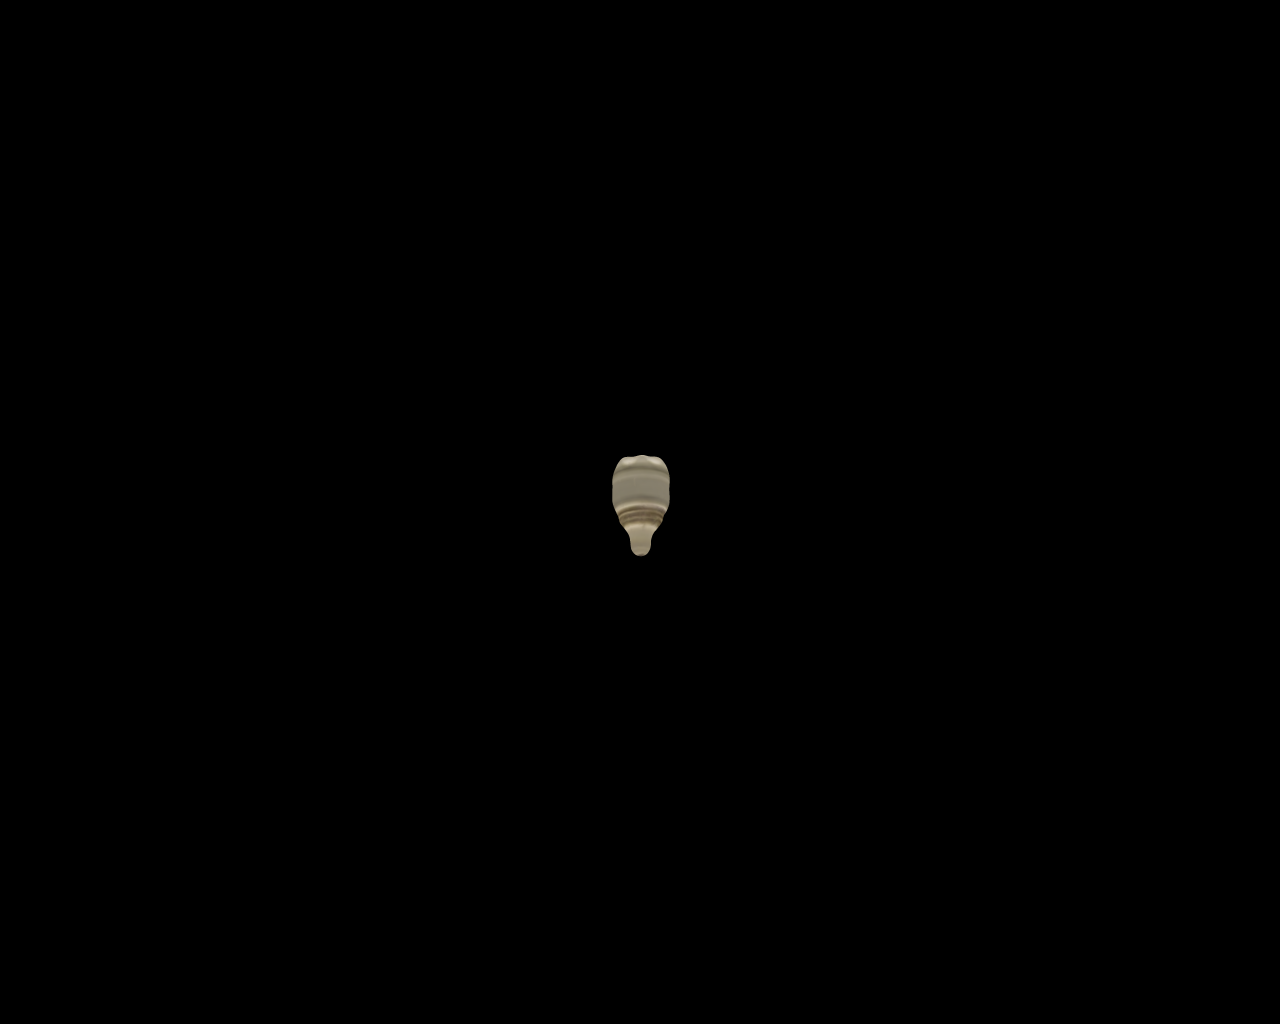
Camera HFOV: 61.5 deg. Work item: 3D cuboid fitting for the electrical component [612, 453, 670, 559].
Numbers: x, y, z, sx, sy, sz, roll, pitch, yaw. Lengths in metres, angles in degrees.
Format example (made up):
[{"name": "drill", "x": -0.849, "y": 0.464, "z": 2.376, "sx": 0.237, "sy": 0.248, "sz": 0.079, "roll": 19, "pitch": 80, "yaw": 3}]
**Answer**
[{"name": "electrical component", "x": 0.001, "y": -0.003, "z": 0.650, "sx": 0.035, "sy": 0.061, "sz": 0.035, "roll": 0, "pitch": -19, "yaw": 0}]
